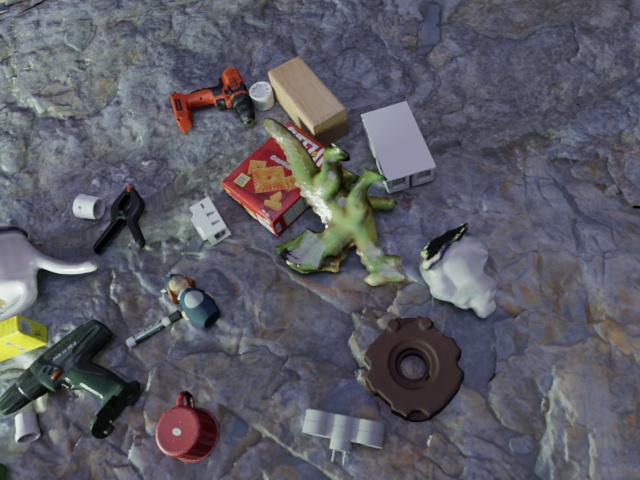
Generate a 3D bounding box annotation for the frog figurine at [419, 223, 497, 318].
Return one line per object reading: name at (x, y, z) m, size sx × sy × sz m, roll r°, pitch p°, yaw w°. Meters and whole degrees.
frog figurine at (0.269, 0.064, 0.965) m, size 0.158 × 0.122 × 0.139 m, roll 48°, pitch 66°, yaw -10°

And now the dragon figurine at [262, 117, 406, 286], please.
dragon figurine at (0.003, -0.052, 1.024) m, size 0.412 × 0.121 × 0.244 m, roll 31°, pitch 82°, yaw 9°

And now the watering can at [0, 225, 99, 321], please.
watering can at (-0.644, 0.063, 1.092) m, size 0.348 × 0.102 × 0.228 m, roll -27°, pitch 61°, yaw -4°
